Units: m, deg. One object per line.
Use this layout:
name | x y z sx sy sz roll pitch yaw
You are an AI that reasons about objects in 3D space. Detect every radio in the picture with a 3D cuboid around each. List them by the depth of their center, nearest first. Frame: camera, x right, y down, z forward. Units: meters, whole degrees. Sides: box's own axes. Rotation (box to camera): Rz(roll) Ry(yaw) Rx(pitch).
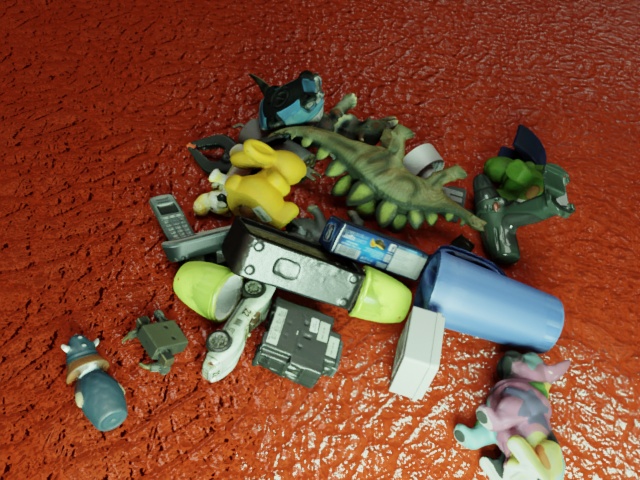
radio | -0.044 0.039 0.909 0.229 0.073 0.131 19 10 -19

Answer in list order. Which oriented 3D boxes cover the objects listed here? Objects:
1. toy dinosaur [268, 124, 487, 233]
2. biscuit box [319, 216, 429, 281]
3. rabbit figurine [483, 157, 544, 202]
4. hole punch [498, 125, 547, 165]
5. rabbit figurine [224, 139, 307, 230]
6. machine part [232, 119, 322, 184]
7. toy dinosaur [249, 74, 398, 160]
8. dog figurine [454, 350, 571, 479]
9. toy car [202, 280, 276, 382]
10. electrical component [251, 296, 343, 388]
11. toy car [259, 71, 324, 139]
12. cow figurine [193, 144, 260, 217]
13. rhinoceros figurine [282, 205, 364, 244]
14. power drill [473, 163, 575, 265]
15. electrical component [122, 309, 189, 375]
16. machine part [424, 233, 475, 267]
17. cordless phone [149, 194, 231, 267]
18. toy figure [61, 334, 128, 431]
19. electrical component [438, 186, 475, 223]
toy dinosaur | 0.124 -0.136 1.096 0.472 0.105 0.198 33 86 6
biscuit box | 0.100 0.016 0.987 0.202 0.059 0.063 20 10 -27
rabbit figurine | 0.460 -0.149 1.254 0.159 0.121 0.170 1 33 -18
hole punch | 0.517 -0.215 1.347 0.116 0.092 0.142 26 43 6
rabbit figurine | -0.099 -0.111 1.013 0.162 0.122 0.173 46 57 -9
machine part | -0.095 -0.197 1.188 0.243 0.079 0.079 35 49 20
toy dinosaur | -0.021 -0.278 1.262 0.405 0.131 0.192 18 45 12
dog figurine | 0.331 0.271 0.836 0.219 0.108 0.192 -23 56 -33
toy car | -0.129 0.140 0.867 0.056 0.073 0.202 24 47 7
electrical component | -0.030 0.169 0.869 0.134 0.058 0.115 23 48 -4
toy car | -0.048 -0.282 1.153 0.102 0.162 0.109 32 43 -50
cow figurine | -0.172 -0.101 1.067 0.098 0.068 0.167 34 79 8
rhinoceros figurine | -0.002 -0.003 1.039 0.190 0.073 0.112 1 58 -15
power drill | 0.404 -0.078 1.104 0.086 0.207 0.232 19 58 -32
electrical component | -0.257 0.160 0.843 0.102 0.045 0.078 43 24 21
machine part | 0.261 0.040 1.081 0.084 0.039 0.139 28 49 24
cordless phone | -0.231 -0.028 0.997 0.146 0.088 0.184 -16 49 -26
toy figure | -0.330 0.201 0.774 0.058 0.064 0.155 -45 58 1
electrical component | 0.300 -0.078 1.193 0.119 0.047 0.075 20 47 8
